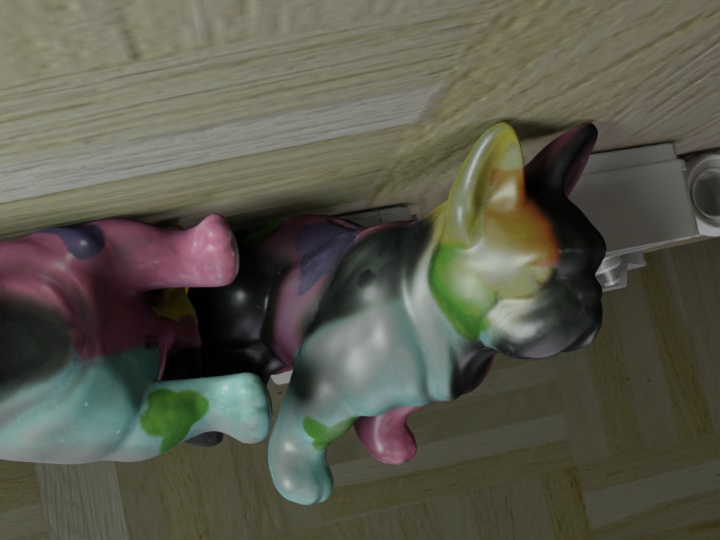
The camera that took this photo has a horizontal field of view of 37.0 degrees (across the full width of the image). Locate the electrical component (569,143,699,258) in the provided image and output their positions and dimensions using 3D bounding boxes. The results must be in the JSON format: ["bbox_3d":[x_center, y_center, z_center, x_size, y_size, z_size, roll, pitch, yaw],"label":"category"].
[{"bbox_3d":[0.135,-0.035,0.646,0.113,0.057,0.078,-10,176,-26],"label":"electrical component"}]

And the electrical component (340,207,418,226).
[{"bbox_3d":[0.000,0.000,0.687,0.061,0.061,0.096,-11,176,-22],"label":"electrical component"}]

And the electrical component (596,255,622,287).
[{"bbox_3d":[0.155,-0.027,0.724,0.040,0.078,0.040,-24,-176,2],"label":"electrical component"}]

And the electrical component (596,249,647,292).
[{"bbox_3d":[0.159,-0.021,0.821,0.063,0.078,0.121,8,170,-17],"label":"electrical component"}]

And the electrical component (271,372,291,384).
[{"bbox_3d":[-0.051,0.048,0.963,0.100,0.099,0.048,-15,-155,29],"label":"electrical component"}]

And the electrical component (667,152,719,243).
[{"bbox_3d":[0.236,-0.050,0.748,0.078,0.058,0.057,-12,179,-13],"label":"electrical component"}]
